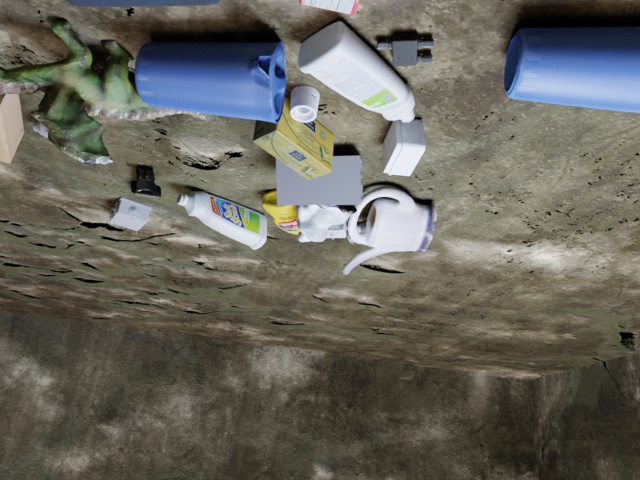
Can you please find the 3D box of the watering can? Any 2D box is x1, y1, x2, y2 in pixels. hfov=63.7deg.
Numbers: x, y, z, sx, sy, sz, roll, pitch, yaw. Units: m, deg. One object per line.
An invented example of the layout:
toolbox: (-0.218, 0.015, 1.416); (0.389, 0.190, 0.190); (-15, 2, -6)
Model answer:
watering can: (0.180, -0.011, 1.366); (0.224, 0.106, 0.339); (7, 138, -4)

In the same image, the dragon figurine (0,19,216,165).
dragon figurine: (-0.381, -0.224, 0.891); (0.408, 0.248, 0.120); (20, 145, -25)

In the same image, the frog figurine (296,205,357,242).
frog figurine: (0.004, -0.064, 1.281); (0.138, 0.125, 0.156); (-2, 148, -29)
